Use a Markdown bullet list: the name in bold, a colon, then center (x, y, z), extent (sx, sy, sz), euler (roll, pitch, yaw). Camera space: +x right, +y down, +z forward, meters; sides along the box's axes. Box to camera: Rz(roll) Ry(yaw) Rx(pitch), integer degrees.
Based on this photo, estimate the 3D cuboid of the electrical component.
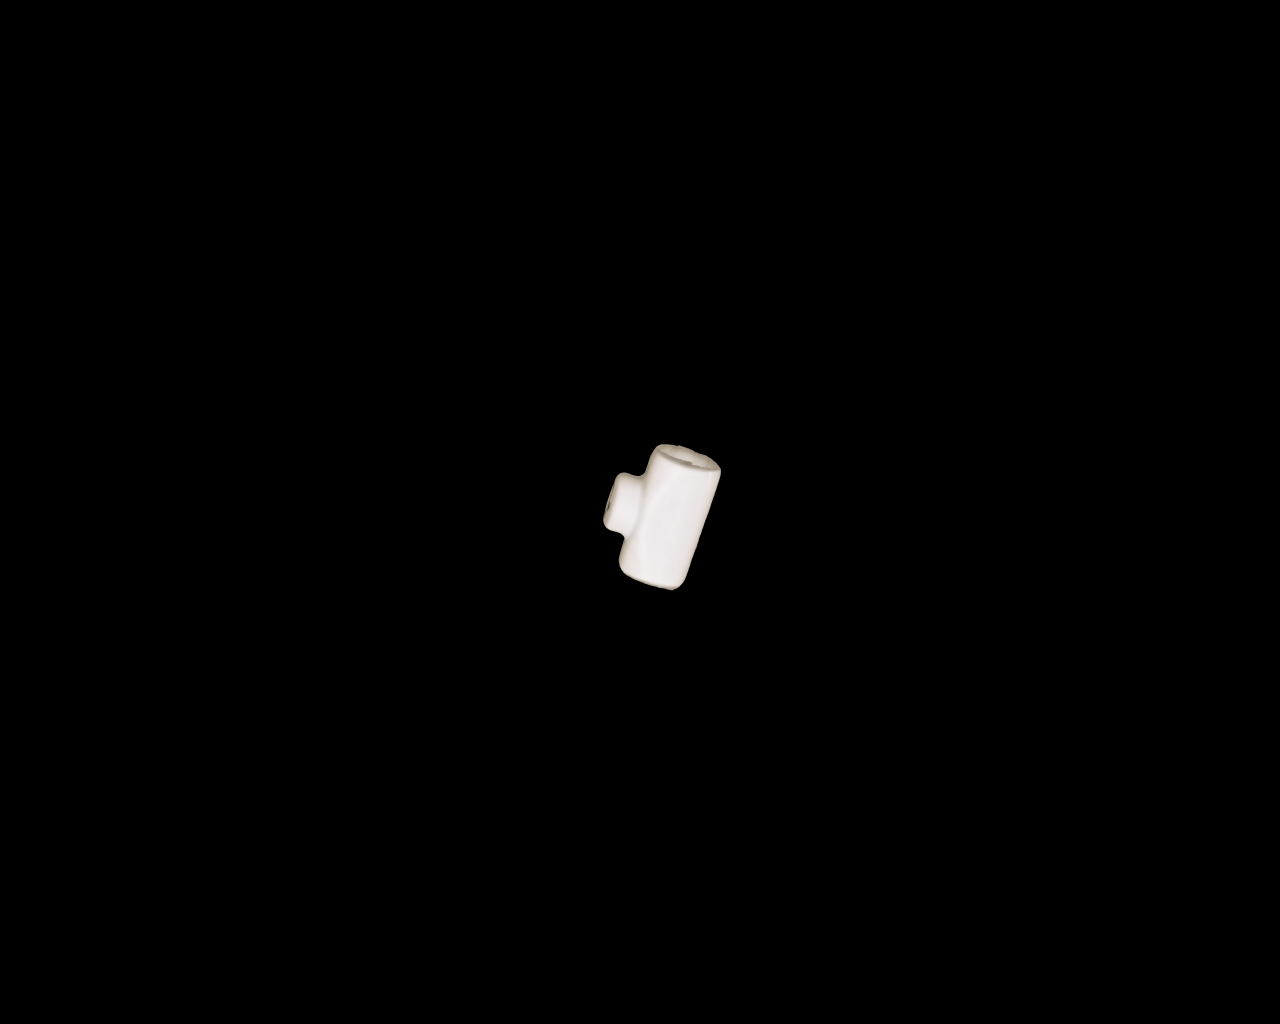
- **electrical component**: center (0.001, -0.003, 0.650), extent (0.079, 0.077, 0.044), euler (17, 16, -5)
